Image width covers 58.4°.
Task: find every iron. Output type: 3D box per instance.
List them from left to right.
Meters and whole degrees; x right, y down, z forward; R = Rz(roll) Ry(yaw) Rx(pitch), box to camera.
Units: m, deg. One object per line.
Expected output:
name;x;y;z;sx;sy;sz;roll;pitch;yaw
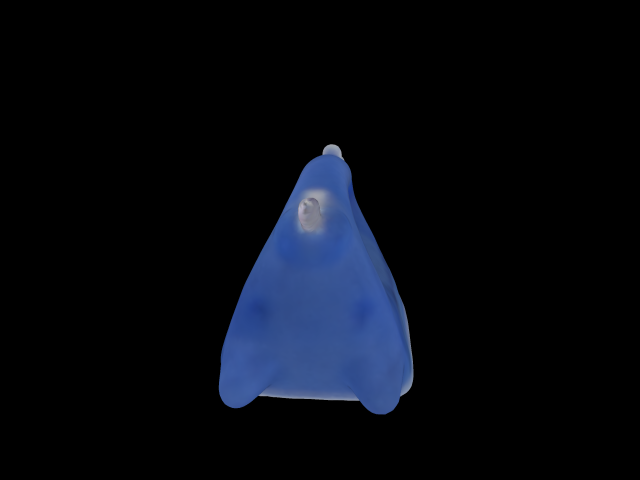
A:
iron;0.004;0.001;0.400;0.118;0.141;0.258;2;23;4
